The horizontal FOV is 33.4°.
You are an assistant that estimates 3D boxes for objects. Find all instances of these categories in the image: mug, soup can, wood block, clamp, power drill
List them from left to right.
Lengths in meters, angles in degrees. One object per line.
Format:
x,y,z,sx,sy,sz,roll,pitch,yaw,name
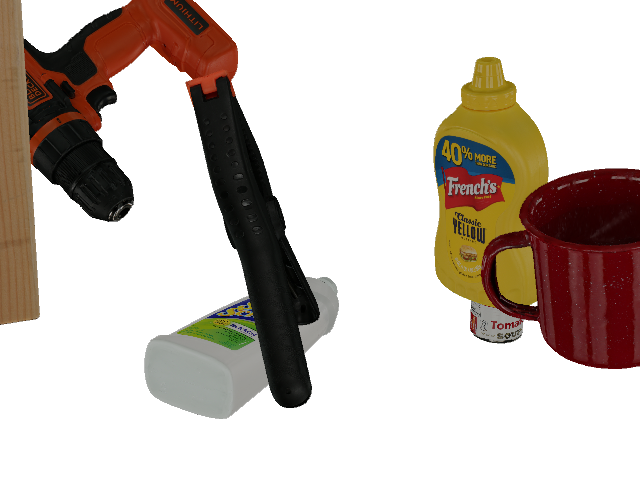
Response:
-0.218,-0.058,0.608,0.090,0.206,0.090,-8,26,-25,wood block
-0.156,-0.118,0.828,0.187,0.184,0.057,-35,-15,-31,power drill
-0.041,-0.008,0.710,0.036,0.210,0.164,-17,7,5,clamp
0.224,0.070,1.344,0.068,0.102,0.068,0,23,0,soup can
0.148,0.018,0.590,0.117,0.081,0.093,-6,28,9,mug

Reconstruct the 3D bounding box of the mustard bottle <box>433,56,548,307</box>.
0.131,-0.047,0.825,0.058,0.192,0.096,-22,30,-34,mustard bottle

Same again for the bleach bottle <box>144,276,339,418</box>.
-0.061,0.089,1.064,0.103,0.068,0.250,15,25,25,bleach bottle
